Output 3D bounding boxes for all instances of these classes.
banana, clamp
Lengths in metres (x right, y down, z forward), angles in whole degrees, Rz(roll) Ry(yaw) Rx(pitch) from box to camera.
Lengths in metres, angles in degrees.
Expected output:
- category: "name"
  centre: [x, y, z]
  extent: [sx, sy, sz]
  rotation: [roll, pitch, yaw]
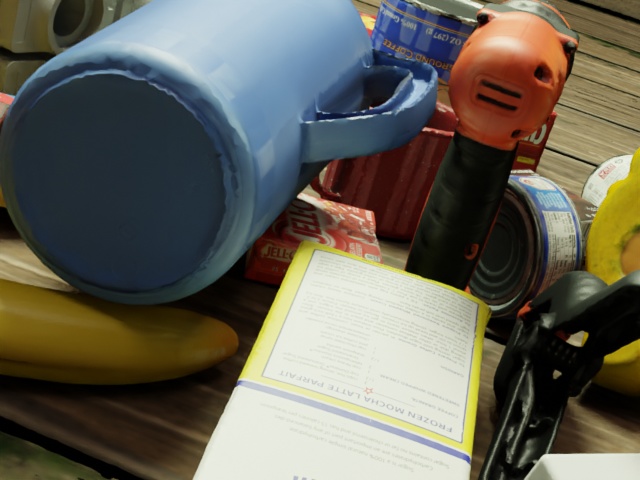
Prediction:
- category: "banana"
  centre: [-0.130, 0.029, 0.444]
  extent: [0.197, 0.037, 0.069]
  rotation: [15, 22, -7]
- category: "clamp"
  centre: [0.116, 0.047, 0.493]
  extent: [0.039, 0.120, 0.171]
  rotation: [39, 19, -3]

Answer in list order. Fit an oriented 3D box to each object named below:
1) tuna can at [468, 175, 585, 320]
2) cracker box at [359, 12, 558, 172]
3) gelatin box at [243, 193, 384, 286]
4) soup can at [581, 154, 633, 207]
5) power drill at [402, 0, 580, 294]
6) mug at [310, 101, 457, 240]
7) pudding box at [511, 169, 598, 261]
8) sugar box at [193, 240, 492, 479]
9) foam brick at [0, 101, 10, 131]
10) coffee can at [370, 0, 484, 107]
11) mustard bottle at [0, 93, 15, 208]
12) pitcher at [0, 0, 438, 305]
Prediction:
- category: "tuna can"
  centre: [0.112, 0.004, 0.626]
  extent: [0.033, 0.086, 0.086]
  rotation: [1, 27, -32]
- category: "cracker box"
  centre: [0.095, -0.143, 0.991]
  extent: [0.164, 0.072, 0.214]
  rotation: [8, 24, -23]
- category: "gelatin box"
  centre: [-0.004, 0.001, 0.620]
  extent: [0.073, 0.030, 0.089]
  rotation: [14, 21, -6]
- category: "soup can"
  centre: [0.251, -0.017, 0.811]
  extent: [0.068, 0.068, 0.102]
  rotation: [10, 22, -20]
- category: "power drill"
  centre: [0.077, -0.030, 0.545]
  extent: [0.057, 0.188, 0.184]
  rotation: [20, 23, 10]
- category: "mug"
  centre: [0.040, -0.052, 0.713]
  extent: [0.117, 0.081, 0.093]
  rotation: [-2, 29, -41]
- category: "pudding box"
  centre: [0.141, -0.018, 0.766]
  extent: [0.113, 0.039, 0.090]
  rotation: [-2, 28, -40]
- category: "sugar box"
  centre: [0.012, 0.070, 0.417]
  extent: [0.093, 0.048, 0.176]
  rotation: [18, 32, 4]
- category: "foam brick"
  centre: [-0.179, -0.026, 0.487]
  extent: [0.051, 0.078, 0.053]
  rotation: [16, 21, -9]
- category: "coffee can"
  centre: [0.077, -0.110, 0.803]
  extent: [0.102, 0.140, 0.103]
  rotation: [15, 22, -6]
- category: "mustard bottle"
  centre: [-0.184, -0.052, 0.572]
  extent: [0.191, 0.058, 0.096]
  rotation: [11, 20, -17]
- category: "pitcher"
  centre: [-0.044, -0.061, 0.518]
  extent: [0.145, 0.149, 0.242]
  rotation: [47, 22, -7]
